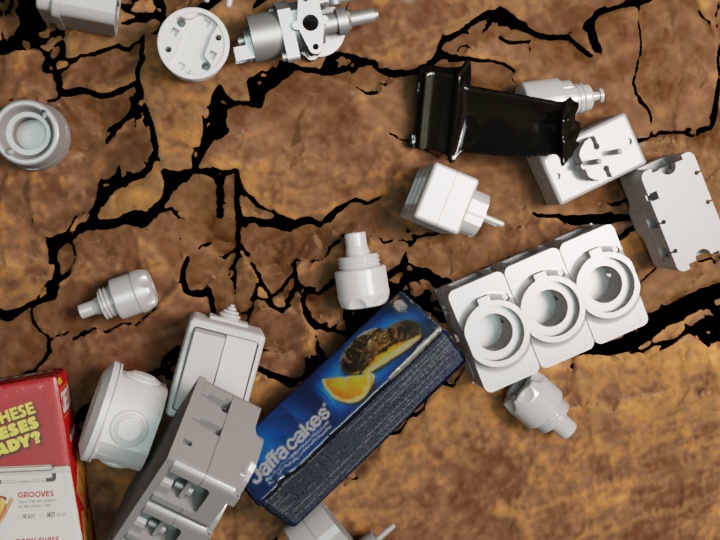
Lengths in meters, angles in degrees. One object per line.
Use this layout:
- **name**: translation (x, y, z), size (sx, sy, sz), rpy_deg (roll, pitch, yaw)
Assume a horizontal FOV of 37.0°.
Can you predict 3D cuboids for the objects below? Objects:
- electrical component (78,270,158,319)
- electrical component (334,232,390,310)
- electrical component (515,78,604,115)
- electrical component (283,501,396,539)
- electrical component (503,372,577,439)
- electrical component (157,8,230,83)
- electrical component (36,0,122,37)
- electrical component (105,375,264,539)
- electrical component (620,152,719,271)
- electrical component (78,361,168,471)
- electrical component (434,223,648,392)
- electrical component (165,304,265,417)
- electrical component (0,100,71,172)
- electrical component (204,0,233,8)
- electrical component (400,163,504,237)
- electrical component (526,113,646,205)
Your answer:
- **electrical component**: translation (-0.195, 0.023, 0.861), size (0.061, 0.035, 0.035), rpy_deg (-20, 96, -4)
- **electrical component**: translation (0.000, 0.000, 0.883), size (0.043, 0.043, 0.062), rpy_deg (-9, 93, -8)
- **electrical component**: translation (0.166, -0.141, 0.901), size (0.078, 0.040, 0.040), rpy_deg (-9, 94, -8)
- **electrical component**: translation (0.006, 0.242, 0.892), size (0.074, 0.052, 0.138), rpy_deg (-39, 97, -5)
- **electrical component**: translation (0.156, 0.118, 0.912), size (0.062, 0.043, 0.043), rpy_deg (41, 87, -9)
- **electrical component**: translation (-0.132, -0.176, 0.853), size (0.055, 0.047, 0.055), rpy_deg (0, 93, -8)
- **electrical component**: translation (-0.209, -0.242, 0.823), size (0.057, 0.078, 0.113), rpy_deg (8, 92, -12)
- **electrical component**: translation (-0.135, 0.168, 0.815), size (0.062, 0.089, 0.150), rpy_deg (28, 124, -11)
- **electrical component**: translation (0.264, -0.049, 0.912), size (0.050, 0.056, 0.089), rpy_deg (-24, 96, -6)
- **electrical component**: translation (-0.187, 0.116, 0.845), size (0.051, 0.080, 0.080), rpy_deg (20, 90, -14)
- **electrical component**: translation (0.152, 0.030, 0.898), size (0.150, 0.062, 0.089), rpy_deg (-23, 96, -6)
- **electrical component**: translation (-0.114, 0.075, 0.862), size (0.062, 0.061, 0.096), rpy_deg (15, 91, -9)
- **electrical component**: translation (-0.257, -0.105, 0.838), size (0.055, 0.047, 0.055), rpy_deg (0, 93, -8)
- **electrical component**: translation (-0.101, -0.241, 0.835), size (0.138, 0.052, 0.073), rpy_deg (16, 91, 13)
- **electrical component**: translation (0.081, -0.051, 0.881), size (0.077, 0.066, 0.047), rpy_deg (22, 90, -9)
- **electrical component**: translation (0.193, -0.092, 0.890), size (0.083, 0.076, 0.047), rpy_deg (-26, 96, -6)
